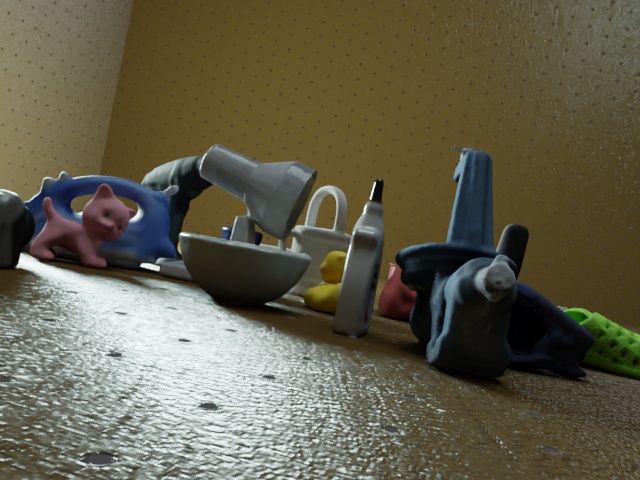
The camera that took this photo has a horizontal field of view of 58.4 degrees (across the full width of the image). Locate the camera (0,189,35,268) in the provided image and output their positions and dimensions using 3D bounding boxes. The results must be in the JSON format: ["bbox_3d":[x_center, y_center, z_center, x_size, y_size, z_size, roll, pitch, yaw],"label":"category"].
[{"bbox_3d":[-0.385,-0.028,0.654,0.143,0.101,0.137,10,-1,18],"label":"camera"}]

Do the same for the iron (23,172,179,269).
[{"bbox_3d":[-0.347,-0.039,0.886,0.259,0.141,0.118,11,-1,-18],"label":"iron"}]

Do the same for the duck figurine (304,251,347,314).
[{"bbox_3d":[0.022,0.058,0.810,0.077,0.086,0.104,11,-1,-9],"label":"duck figurine"}]

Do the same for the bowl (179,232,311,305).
[{"bbox_3d":[-0.098,0.040,0.718,0.167,0.075,0.167,11,-1,0],"label":"bowl"}]

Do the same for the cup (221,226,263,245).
[{"bbox_3d":[-0.169,0.024,1.243,0.092,0.095,0.117,11,-1,-34],"label":"cup"}]

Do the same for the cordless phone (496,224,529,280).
[{"bbox_3d":[0.277,0.058,0.937,0.148,0.185,0.093,11,-1,-37],"label":"cordless phone"}]

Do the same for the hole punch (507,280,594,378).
[{"bbox_3d":[0.236,0.094,0.631,0.101,0.091,0.108,11,-1,-9],"label":"hole punch"}]

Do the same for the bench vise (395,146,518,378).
[{"bbox_3d":[0.154,0.012,0.554,0.122,0.220,0.207,11,-1,-19],"label":"bench vise"}]

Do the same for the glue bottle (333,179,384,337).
[{"bbox_3d":[0.049,0.017,0.634,0.037,0.173,0.078,11,-1,10],"label":"glue bottle"}]

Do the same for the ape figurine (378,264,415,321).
[{"bbox_3d":[0.130,0.077,0.885,0.076,0.092,0.077,11,-1,-18],"label":"ape figurine"}]

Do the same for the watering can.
[{"bbox_3d":[0.008,0.003,0.996,0.100,0.194,0.173,10,-1,32],"label":"watering can"}]

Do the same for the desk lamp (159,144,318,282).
[{"bbox_3d":[-0.120,-0.032,0.881,0.203,0.213,0.118,11,-1,3],"label":"desk lamp"}]

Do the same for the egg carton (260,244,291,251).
[{"bbox_3d":[-0.127,0.046,1.349,0.151,0.069,0.107,11,-1,-22],"label":"egg carton"}]

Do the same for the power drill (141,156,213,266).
[{"bbox_3d":[-0.256,-0.053,1.052,0.228,0.208,0.076,10,-1,42],"label":"power drill"}]

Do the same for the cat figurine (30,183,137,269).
[{"bbox_3d":[-0.325,-0.024,0.802,0.128,0.118,0.067,11,-1,-24],"label":"cat figurine"}]
